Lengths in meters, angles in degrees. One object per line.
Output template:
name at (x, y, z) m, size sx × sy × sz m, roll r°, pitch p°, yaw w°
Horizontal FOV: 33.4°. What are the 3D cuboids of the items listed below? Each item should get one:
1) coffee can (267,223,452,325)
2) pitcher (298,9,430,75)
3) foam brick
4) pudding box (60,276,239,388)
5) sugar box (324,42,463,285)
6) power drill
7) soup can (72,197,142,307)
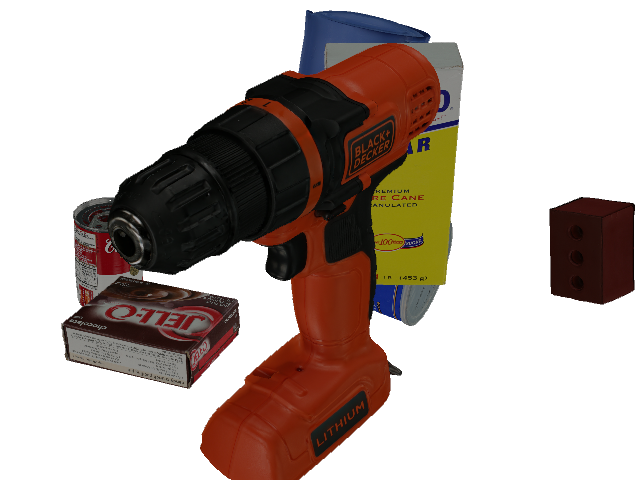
coffee can at (0.037, 0.007, 0.982) m, size 0.140 × 0.103 × 0.102 m, roll 20°, pitch 7°, yaw 20°
pitcher at (0.036, -0.117, 1.139) m, size 0.145 × 0.243 × 0.149 m, roll 9°, pitch 17°, yaw -6°
foam brick at (0.227, 0.008, 0.893) m, size 0.051 × 0.078 × 0.053 m, roll -20°, pitch 22°, yaw -41°
pudding box at (-0.133, 0.071, 0.845) m, size 0.114 × 0.039 × 0.090 m, roll 8°, pitch 25°, yaw 19°
sugar box at (0.048, -0.051, 0.754) m, size 0.093 × 0.176 × 0.048 m, roll -1°, pitch 35°, yaw 0°
power drill at (-0.016, 0.020, 0.471) m, size 0.057 × 0.188 × 0.184 m, roll 27°, pitch 40°, yaw 30°
soup can at (-0.213, 0.017, 1.078) m, size 0.068 × 0.102 × 0.068 m, roll 3°, pitch 29°, yaw -2°
